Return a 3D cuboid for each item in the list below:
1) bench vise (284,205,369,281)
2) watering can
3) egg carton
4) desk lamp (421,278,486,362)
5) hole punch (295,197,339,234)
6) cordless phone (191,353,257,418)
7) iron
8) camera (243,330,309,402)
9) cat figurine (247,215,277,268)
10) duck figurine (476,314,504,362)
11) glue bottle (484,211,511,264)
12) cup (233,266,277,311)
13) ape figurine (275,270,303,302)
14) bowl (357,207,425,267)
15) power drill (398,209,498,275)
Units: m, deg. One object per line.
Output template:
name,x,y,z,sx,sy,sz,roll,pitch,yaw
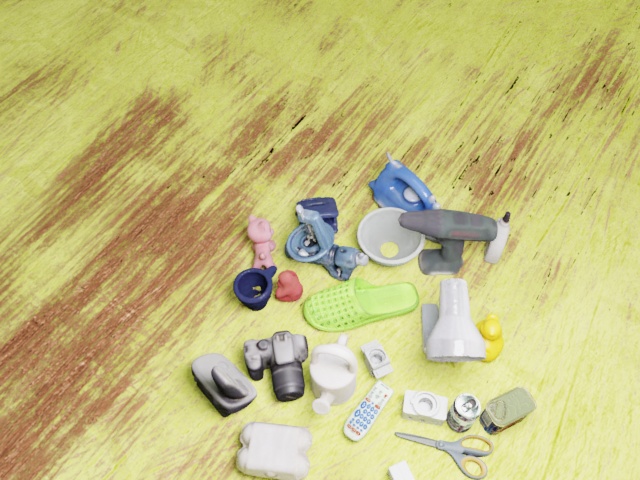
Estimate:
bench vise,0.013,-0.005,1.348,0.207,0.220,0.121,3,57,3
watering can,0.028,0.274,1.184,0.101,0.194,0.173,-5,57,-2
egg carton,-0.092,0.428,1.161,0.150,0.069,0.107,4,57,4
desk lamp,0.276,0.188,1.224,0.118,0.214,0.203,1,57,2
hole punch,-0.009,-0.071,1.467,0.108,0.091,0.101,-8,57,-4
cordless phone,-0.209,0.280,1.190,0.147,0.185,0.094,38,65,22
iron,0.243,-0.111,1.458,0.119,0.141,0.257,-36,63,-20
camera,-0.090,0.276,1.241,0.143,0.101,0.136,-9,58,-5
cat figurine,-0.144,0.003,1.406,0.067,0.118,0.127,-6,57,-2
duck figurine,0.378,0.215,1.280,0.077,0.086,0.104,13,59,10
glue bottle,0.431,-0.016,1.375,0.037,0.173,0.078,11,58,8
cup,-0.144,0.117,1.347,0.091,0.095,0.118,38,65,22
ape figurine,-0.078,0.103,1.356,0.076,0.092,0.078,35,65,21
bowl,0.174,0.005,1.425,0.167,0.075,0.167,0,57,1
power drill,0.290,0.001,1.346,0.229,0.208,0.075,-2,57,0
